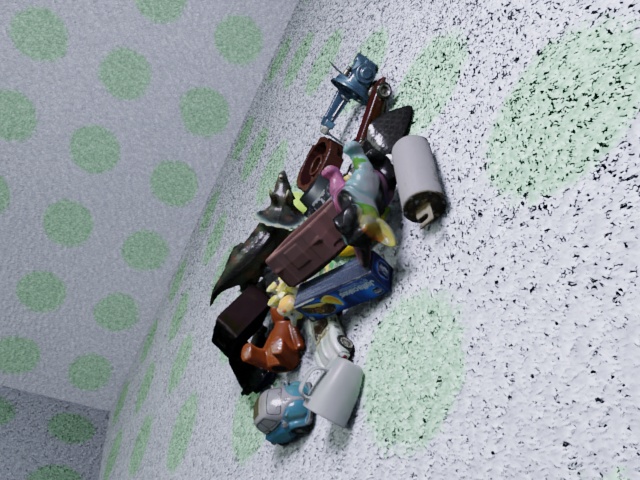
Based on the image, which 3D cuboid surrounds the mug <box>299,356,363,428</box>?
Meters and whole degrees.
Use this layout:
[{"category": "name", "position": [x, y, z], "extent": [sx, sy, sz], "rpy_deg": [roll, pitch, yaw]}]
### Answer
[{"category": "mug", "position": [0.020, 0.257, 0.946], "extent": [0.107, 0.109, 0.081], "rpy_deg": [-60, 14, -16]}]

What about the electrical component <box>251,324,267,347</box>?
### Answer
[{"category": "electrical component", "position": [-0.172, 0.277, 1.479], "extent": [0.063, 0.021, 0.094], "rpy_deg": [14, 83, 69]}]

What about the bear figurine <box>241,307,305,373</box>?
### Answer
[{"category": "bear figurine", "position": [-0.092, 0.198, 1.239], "extent": [0.120, 0.131, 0.196], "rpy_deg": [-14, 54, 28]}]

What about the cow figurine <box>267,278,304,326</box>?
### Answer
[{"category": "cow figurine", "position": [-0.060, 0.138, 1.169], "extent": [0.068, 0.098, 0.167], "rpy_deg": [-46, 17, 7]}]

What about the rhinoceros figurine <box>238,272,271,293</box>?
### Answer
[{"category": "rhinoceros figurine", "position": [-0.161, 0.147, 1.461], "extent": [0.190, 0.112, 0.073], "rpy_deg": [-34, 41, 42]}]

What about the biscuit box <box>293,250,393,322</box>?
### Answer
[{"category": "biscuit box", "position": [0.043, 0.092, 1.029], "extent": [0.203, 0.059, 0.063], "rpy_deg": [-28, 33, 36]}]

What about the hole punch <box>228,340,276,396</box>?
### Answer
[{"category": "hole punch", "position": [-0.154, 0.313, 1.342], "extent": [0.142, 0.092, 0.116], "rpy_deg": [-47, 61, 35]}]

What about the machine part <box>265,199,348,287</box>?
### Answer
[{"category": "machine part", "position": [-0.002, -0.003, 1.108], "extent": [0.201, 0.087, 0.201], "rpy_deg": [-39, 8, 33]}]

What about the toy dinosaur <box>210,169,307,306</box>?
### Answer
[{"category": "toy dinosaur", "position": [-0.158, 0.029, 1.301], "extent": [0.404, 0.131, 0.192], "rpy_deg": [-53, -8, 5]}]

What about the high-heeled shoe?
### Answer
[{"category": "high-heeled shoe", "position": [0.128, -0.184, 1.213], "extent": [0.249, 0.086, 0.145], "rpy_deg": [-44, -19, -1]}]

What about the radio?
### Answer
[{"category": "radio", "position": [-0.201, 0.208, 1.350], "extent": [0.131, 0.073, 0.229], "rpy_deg": [-43, -10, -27]}]

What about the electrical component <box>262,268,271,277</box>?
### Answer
[{"category": "electrical component", "position": [-0.153, 0.054, 1.527], "extent": [0.058, 0.115, 0.134], "rpy_deg": [-61, 22, 28]}]

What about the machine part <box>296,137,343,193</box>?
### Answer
[{"category": "machine part", "position": [0.002, -0.202, 1.496], "extent": [0.179, 0.056, 0.179], "rpy_deg": [-48, 29, 37]}]

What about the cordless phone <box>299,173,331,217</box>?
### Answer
[{"category": "cordless phone", "position": [0.021, -0.055, 1.301], "extent": [0.146, 0.088, 0.184], "rpy_deg": [-48, 40, 41]}]

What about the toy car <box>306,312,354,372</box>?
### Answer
[{"category": "toy car", "position": [0.016, 0.191, 1.075], "extent": [0.073, 0.056, 0.202], "rpy_deg": [-59, 23, 21]}]

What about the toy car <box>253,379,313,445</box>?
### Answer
[{"category": "toy car", "position": [-0.084, 0.348, 1.096], "extent": [0.161, 0.103, 0.109], "rpy_deg": [-46, 29, 39]}]

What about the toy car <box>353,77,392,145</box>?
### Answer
[{"category": "toy car", "position": [0.125, -0.290, 1.293], "extent": [0.089, 0.053, 0.202], "rpy_deg": [-143, 73, -79]}]

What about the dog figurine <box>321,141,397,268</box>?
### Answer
[{"category": "dog figurine", "position": [0.092, -0.058, 0.994], "extent": [0.108, 0.191, 0.219], "rpy_deg": [-37, 56, 35]}]

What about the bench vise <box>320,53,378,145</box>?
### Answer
[{"category": "bench vise", "position": [0.067, -0.387, 1.436], "extent": [0.240, 0.129, 0.224], "rpy_deg": [-58, 24, 4]}]

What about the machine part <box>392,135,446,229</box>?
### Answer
[{"category": "machine part", "position": [0.176, -0.113, 0.968], "extent": [0.079, 0.079, 0.243], "rpy_deg": [-51, 26, 36]}]
